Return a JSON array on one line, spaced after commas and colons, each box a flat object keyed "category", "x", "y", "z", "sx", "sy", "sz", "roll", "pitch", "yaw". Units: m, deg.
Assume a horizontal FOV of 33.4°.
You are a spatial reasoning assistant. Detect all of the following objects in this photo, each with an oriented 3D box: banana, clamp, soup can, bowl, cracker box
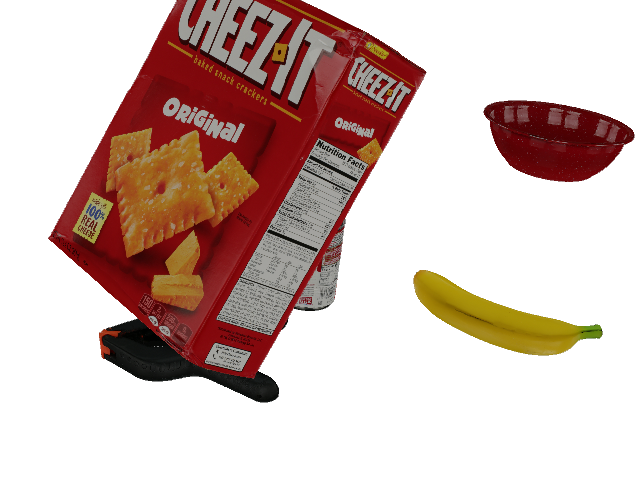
[{"category": "banana", "x": 0.153, "y": 0.068, "z": 0.977, "sx": 0.198, "sy": 0.037, "sz": 0.069, "roll": 20, "pitch": 15, "yaw": 36}, {"category": "clamp", "x": -0.109, "y": 0.092, "z": 0.961, "sx": 0.171, "sy": 0.039, "sz": 0.120, "roll": 10, "pitch": 27, "yaw": 8}, {"category": "soup can", "x": -0.011, "y": 0.019, "z": 1.192, "sx": 0.068, "sy": 0.102, "sz": 0.068, "roll": 5, "pitch": 27, "yaw": -3}, {"category": "bowl", "x": 0.253, "y": -0.104, "z": 1.157, "sx": 0.162, "sy": 0.055, "sz": 0.162, "roll": 6, "pitch": 22, "yaw": -3}, {"category": "cracker box", "x": -0.059, "y": -0.050, "z": 0.658, "sx": 0.164, "sy": 0.214, "sz": 0.072, "roll": 35, "pitch": 9, "yaw": 39}]
